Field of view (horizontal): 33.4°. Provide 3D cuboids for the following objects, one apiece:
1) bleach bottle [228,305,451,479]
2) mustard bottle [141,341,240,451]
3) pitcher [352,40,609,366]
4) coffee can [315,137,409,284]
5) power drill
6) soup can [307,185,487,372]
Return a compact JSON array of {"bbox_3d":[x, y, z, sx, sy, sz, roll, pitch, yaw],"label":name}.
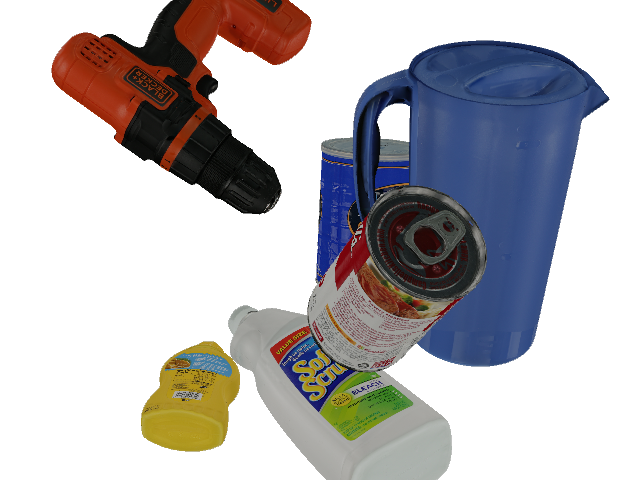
[{"bbox_3d":[-0.007,0.123,0.884,0.102,0.068,0.251,-23,35,-27],"label":"bleach bottle"},{"bbox_3d":[-0.147,0.174,1.273,0.096,0.058,0.191,4,25,4],"label":"mustard bottle"},{"bbox_3d":[0.118,-0.026,0.838,0.149,0.243,0.144,25,37,34],"label":"pitcher"},{"bbox_3d":[0.049,-0.025,1.058,0.103,0.140,0.103,2,14,-1],"label":"coffee can"},{"bbox_3d":[-0.079,-0.122,0.795,0.184,0.187,0.057,36,-43,-4],"label":"power drill"},{"bbox_3d":[0.039,0.024,0.591,0.068,0.068,0.102,0,-28,-21],"label":"soup can"}]
